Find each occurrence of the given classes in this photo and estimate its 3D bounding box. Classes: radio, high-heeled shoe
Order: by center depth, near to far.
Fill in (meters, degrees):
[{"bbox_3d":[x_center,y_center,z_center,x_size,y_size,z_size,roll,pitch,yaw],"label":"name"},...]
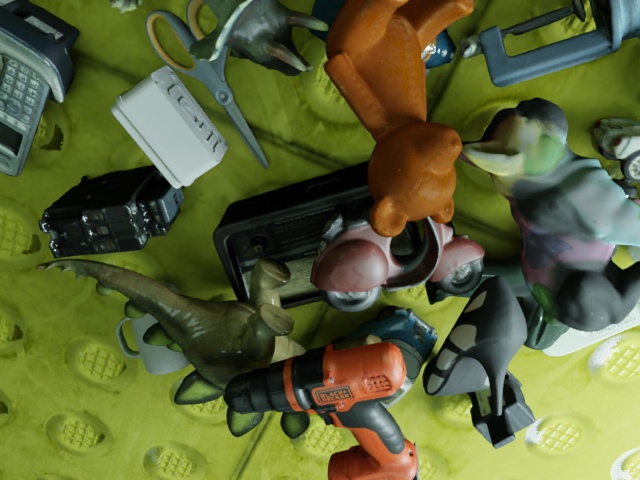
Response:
[{"bbox_3d":[-0.001,-0.002,0.637,0.230,0.073,0.131,-16,116,10],"label":"radio"},{"bbox_3d":[0.170,0.113,0.638,0.086,0.249,0.145,-2,87,-7],"label":"high-heeled shoe"}]

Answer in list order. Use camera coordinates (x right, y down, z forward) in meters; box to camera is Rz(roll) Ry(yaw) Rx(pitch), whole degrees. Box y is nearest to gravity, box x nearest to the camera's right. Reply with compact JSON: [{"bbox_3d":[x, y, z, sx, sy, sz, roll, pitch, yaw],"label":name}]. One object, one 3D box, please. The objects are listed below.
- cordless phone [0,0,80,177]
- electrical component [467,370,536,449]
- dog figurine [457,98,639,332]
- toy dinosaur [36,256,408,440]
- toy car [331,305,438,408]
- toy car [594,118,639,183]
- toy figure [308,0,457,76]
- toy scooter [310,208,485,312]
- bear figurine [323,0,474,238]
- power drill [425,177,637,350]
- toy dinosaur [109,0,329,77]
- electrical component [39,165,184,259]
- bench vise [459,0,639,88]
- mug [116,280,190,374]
[{"bbox_3d":[-0.349,-0.166,0.567,0.146,0.089,0.184,30,120,-13],"label":"cordless phone"},{"bbox_3d":[0.246,0.236,0.724,0.075,0.119,0.047,-39,109,17],"label":"electrical component"},{"bbox_3d":[0.217,-0.028,0.534,0.219,0.108,0.191,25,105,-3],"label":"dog figurine"},{"bbox_3d":[-0.090,0.124,0.614,0.471,0.105,0.198,37,117,-10],"label":"toy dinosaur"},{"bbox_3d":[0.081,0.168,0.707,0.109,0.103,0.161,42,114,-18],"label":"toy car"},{"bbox_3d":[0.386,-0.075,0.581,0.202,0.073,0.056,25,119,-10],"label":"toy car"},{"bbox_3d":[0.066,-0.206,0.540,0.154,0.058,0.064,15,142,-7],"label":"toy figure"},{"bbox_3d":[0.075,-0.002,0.552,0.184,0.075,0.135,-8,115,4],"label":"toy scooter"},{"bbox_3d":[0.077,-0.111,0.452,0.132,0.120,0.196,-34,70,51],"label":"bear figurine"},{"bbox_3d":[0.238,0.019,0.643,0.207,0.086,0.231,5,118,-7],"label":"power drill"},{"bbox_3d":[-0.104,-0.304,0.413,0.192,0.131,0.404,17,133,36],"label":"toy dinosaur"},{"bbox_3d":[-0.226,-0.036,0.608,0.134,0.115,0.058,-8,121,6],"label":"electrical component"},{"bbox_3d":[0.254,-0.190,0.488,0.241,0.129,0.223,-13,99,23],"label":"bench vise"},{"bbox_3d":[-0.217,0.111,0.710,0.110,0.081,0.107,-9,106,14],"label":"mug"}]
